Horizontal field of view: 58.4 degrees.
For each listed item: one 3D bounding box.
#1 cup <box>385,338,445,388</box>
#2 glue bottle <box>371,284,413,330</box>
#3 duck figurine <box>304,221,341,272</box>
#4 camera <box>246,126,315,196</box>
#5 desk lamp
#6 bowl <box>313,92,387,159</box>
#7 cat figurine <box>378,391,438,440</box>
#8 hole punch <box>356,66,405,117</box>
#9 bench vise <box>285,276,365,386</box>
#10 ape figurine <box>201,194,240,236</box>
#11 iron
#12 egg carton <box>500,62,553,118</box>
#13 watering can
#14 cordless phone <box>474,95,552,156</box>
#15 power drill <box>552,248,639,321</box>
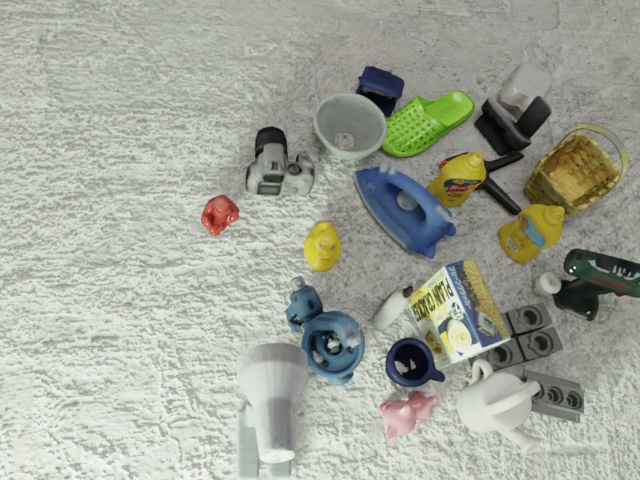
[{"bbox_3d":[0.173,0.246,1.094,0.118,0.095,0.092,25,65,0],"label":"cup"},{"bbox_3d":[0.148,0.118,1.098,0.037,0.173,0.078,34,65,4],"label":"glue bottle"},{"bbox_3d":[0.011,0.004,1.165,0.077,0.086,0.104,10,66,-7],"label":"duck figurine"},{"bbox_3d":[-0.085,-0.172,1.210,0.143,0.100,0.137,1,68,-11],"label":"camera"},{"bbox_3d":[-0.081,0.292,0.957,0.118,0.213,0.203,1,68,-11],"label":"desk lamp"},{"bbox_3d":[0.061,-0.243,1.284,0.167,0.074,0.167,4,67,-10],"label":"bowl"},{"bbox_3d":[0.160,0.317,1.049,0.128,0.117,0.067,-19,73,-18],"label":"cat figurine"},{"bbox_3d":[0.141,-0.363,1.341,0.108,0.091,0.101,20,65,-3],"label":"hole punch"},{"bbox_3d":[0.001,0.158,1.025,0.207,0.219,0.122,42,66,8],"label":"bench vise"},{"bbox_3d":[-0.199,-0.060,1.145,0.078,0.092,0.076,-2,68,-12],"label":"ape figurine"},{"bbox_3d":[0.179,-0.087,1.207,0.258,0.141,0.119,42,66,7],"label":"iron"},{"bbox_3d":[0.516,-0.376,1.436,0.107,0.069,0.150,31,65,2],"label":"egg carton"},{"bbox_3d":[0.340,0.301,1.051,0.173,0.194,0.101,43,66,8],"label":"watering can"},{"bbox_3d":[0.455,-0.296,1.327,0.094,0.185,0.147,-35,78,-22],"label":"cordless phone"},{"bbox_3d":[0.590,0.097,1.179,0.229,0.208,0.076,22,65,-2],"label":"power drill"}]
